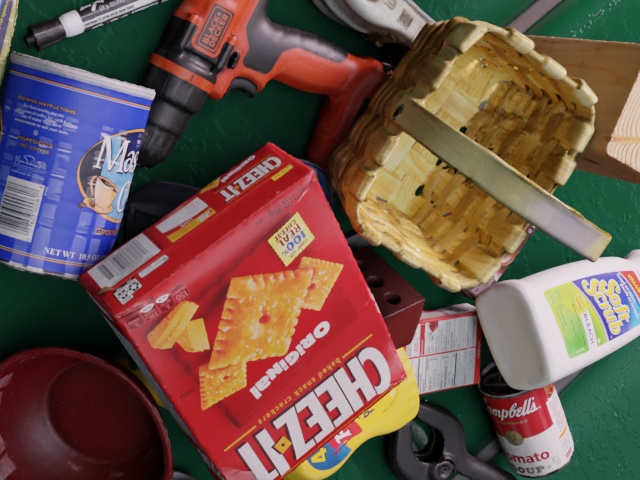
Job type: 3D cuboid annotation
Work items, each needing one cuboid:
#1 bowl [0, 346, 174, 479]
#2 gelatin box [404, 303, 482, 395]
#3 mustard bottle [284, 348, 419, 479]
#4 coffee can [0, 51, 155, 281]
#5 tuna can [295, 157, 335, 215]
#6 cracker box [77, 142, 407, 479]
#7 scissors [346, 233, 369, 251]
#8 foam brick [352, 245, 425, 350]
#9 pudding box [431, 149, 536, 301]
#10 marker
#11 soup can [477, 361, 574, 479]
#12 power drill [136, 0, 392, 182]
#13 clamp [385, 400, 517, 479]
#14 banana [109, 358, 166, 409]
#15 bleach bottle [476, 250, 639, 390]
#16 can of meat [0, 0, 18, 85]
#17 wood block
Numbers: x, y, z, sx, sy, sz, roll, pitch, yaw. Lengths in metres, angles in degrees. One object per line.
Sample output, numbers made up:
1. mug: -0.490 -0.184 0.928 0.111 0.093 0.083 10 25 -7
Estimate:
1. bowl: -0.178 0.144 0.807 0.162 0.055 0.162 5 111 12
2. gelatin box: 0.105 0.101 0.982 0.089 0.030 0.073 -6 106 -26
3. mustard bottle: -0.003 0.146 0.892 0.191 0.058 0.096 -27 102 -36
4. coffee can: -0.184 -0.052 0.757 0.102 0.103 0.140 12 96 -29
5. tuna can: -0.032 -0.027 0.845 0.086 0.086 0.034 10 54 -29
6. cracker box: -0.045 0.065 0.758 0.164 0.072 0.213 -36 127 -14
7. scissors: -0.006 0.001 0.910 0.201 0.016 0.096 -39 116 -14
8. foam brick: 0.040 0.053 0.898 0.052 0.078 0.051 -20 140 -37
9. pudding box: 0.143 -0.015 0.969 0.090 0.039 0.113 41 82 -29
10. marker: -0.161 -0.168 0.789 0.121 0.020 0.020 -27 112 -19
11. soup can: 0.198 0.168 1.023 0.068 0.069 0.102 -31 114 -18
12. power drill: -0.045 -0.114 0.839 0.187 0.057 0.184 24 96 -30
13. clamp: 0.120 0.211 1.010 0.120 0.039 0.171 -29 113 -20
14. banana: -0.095 0.152 0.877 0.197 0.037 0.069 52 40 -21
15. bleach bottle: 0.260 0.057 1.012 0.250 0.068 0.102 -19 89 -39
16. can of meat: -0.258 -0.141 0.725 0.083 0.058 0.102 12 96 -31
17. wood block: 0.214 -0.111 0.887 0.090 0.206 0.090 23 92 -30
